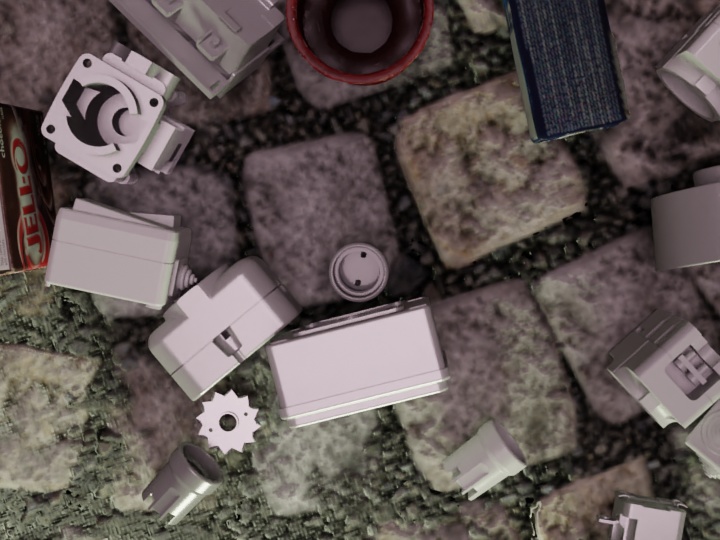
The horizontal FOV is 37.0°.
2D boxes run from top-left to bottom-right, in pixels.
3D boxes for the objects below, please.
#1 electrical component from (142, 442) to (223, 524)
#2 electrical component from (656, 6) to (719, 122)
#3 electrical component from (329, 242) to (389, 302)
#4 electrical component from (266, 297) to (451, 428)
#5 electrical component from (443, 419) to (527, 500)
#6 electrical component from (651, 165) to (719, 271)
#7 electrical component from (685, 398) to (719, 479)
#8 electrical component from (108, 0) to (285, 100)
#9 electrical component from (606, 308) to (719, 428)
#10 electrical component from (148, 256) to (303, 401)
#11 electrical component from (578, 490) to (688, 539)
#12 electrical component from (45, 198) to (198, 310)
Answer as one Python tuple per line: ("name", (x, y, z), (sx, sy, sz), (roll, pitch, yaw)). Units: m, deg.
("electrical component", (-0.126, 0.151, 0.759), (0.040, 0.040, 0.046), (43, 101, -1))
("electrical component", (0.232, -0.134, 0.696), (0.050, 0.089, 0.055), (42, 95, -1))
("electrical component", (0.000, 0.000, 0.738), (0.040, 0.046, 0.040), (0, 94, 3))
("electrical component", (0.001, 0.058, 0.711), (0.109, 0.109, 0.056), (-14, 91, 3))
("electrical component", (0.086, 0.133, 0.748), (0.046, 0.040, 0.040), (-39, 92, 11))
("electrical component", (0.242, -0.038, 0.697), (0.108, 0.108, 0.060), (-10, 88, 3))
("electrical component", (0.266, 0.101, 0.709), (0.048, 0.100, 0.099), (41, 96, 31))
("electrical component", (-0.113, -0.184, 0.715), (0.121, 0.063, 0.078), (44, 54, -1))
("electrical component", (0.203, 0.066, 0.712), (0.056, 0.089, 0.050), (-43, 91, 5))
("electrical component", (-0.095, 0.036, 0.741), (0.095, 0.053, 0.059), (-39, 91, 5))
("electrical component", (0.197, 0.188, 0.745), (0.081, 0.042, 0.063), (9, 93, 1))
("electrical component", (-0.157, -0.012, 0.736), (0.096, 0.061, 0.061), (12, 94, 2))
